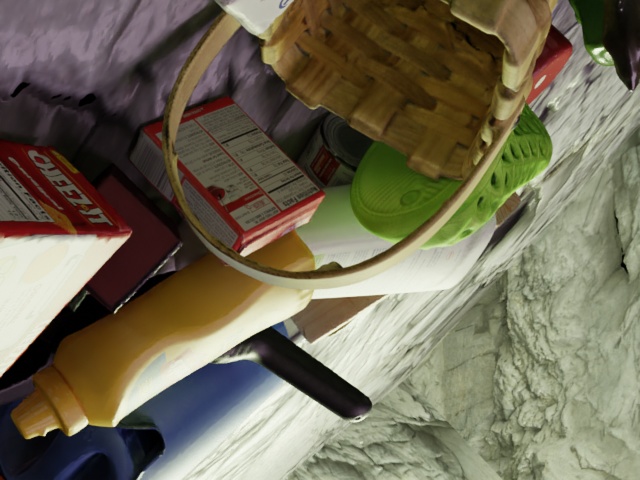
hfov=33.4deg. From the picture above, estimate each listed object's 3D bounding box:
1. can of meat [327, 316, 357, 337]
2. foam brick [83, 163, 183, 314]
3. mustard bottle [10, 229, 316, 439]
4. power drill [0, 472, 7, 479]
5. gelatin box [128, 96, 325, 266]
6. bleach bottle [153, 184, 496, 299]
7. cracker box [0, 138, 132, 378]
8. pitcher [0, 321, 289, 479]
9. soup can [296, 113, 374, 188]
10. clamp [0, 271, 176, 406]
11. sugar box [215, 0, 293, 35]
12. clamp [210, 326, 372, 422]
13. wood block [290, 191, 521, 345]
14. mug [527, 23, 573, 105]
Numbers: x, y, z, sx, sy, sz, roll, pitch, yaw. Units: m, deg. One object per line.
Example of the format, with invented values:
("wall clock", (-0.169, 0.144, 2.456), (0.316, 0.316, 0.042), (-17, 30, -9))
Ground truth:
("can of meat", (0.014, 0.031, 1.050), (0.057, 0.084, 0.102), (-28, 160, -51))
("foam brick", (-0.109, -0.003, 0.562), (0.051, 0.053, 0.078), (-46, -167, -1))
("mustard bottle", (-0.094, 0.059, 0.634), (0.191, 0.058, 0.096), (-31, 168, -23))
("power drill", (-0.206, 0.191, 0.646), (0.057, 0.188, 0.184), (-44, 169, 7))
("gelatin box", (-0.053, -0.035, 0.608), (0.073, 0.089, 0.030), (-31, 162, -46))
("bleach bottle", (-0.005, 0.001, 0.761), (0.250, 0.068, 0.103), (-4, 144, -26))
("cracker box", (-0.194, 0.031, 0.426), (0.164, 0.072, 0.213), (-46, 168, 13))
("pitcher", (-0.134, 0.121, 0.825), (0.242, 0.149, 0.145), (-31, 147, -56))
("soup can", (0.010, -0.043, 0.830), (0.068, 0.068, 0.102), (-31, 162, -46))
("clamp", (-0.152, 0.048, 0.649), (0.171, 0.039, 0.120), (-40, 141, -2))
("sugar box", (0.005, -0.165, 0.356), (0.176, 0.093, 0.048), (-45, 167, 9))
("clamp", (-0.064, 0.053, 0.811), (0.209, 0.164, 0.036), (22, 119, -33))
("wood block", (0.057, -0.006, 0.924), (0.206, 0.091, 0.090), (-35, -179, 28))
("mug", (0.142, -0.147, 0.871), (0.117, 0.081, 0.093), (-43, 168, -3))
